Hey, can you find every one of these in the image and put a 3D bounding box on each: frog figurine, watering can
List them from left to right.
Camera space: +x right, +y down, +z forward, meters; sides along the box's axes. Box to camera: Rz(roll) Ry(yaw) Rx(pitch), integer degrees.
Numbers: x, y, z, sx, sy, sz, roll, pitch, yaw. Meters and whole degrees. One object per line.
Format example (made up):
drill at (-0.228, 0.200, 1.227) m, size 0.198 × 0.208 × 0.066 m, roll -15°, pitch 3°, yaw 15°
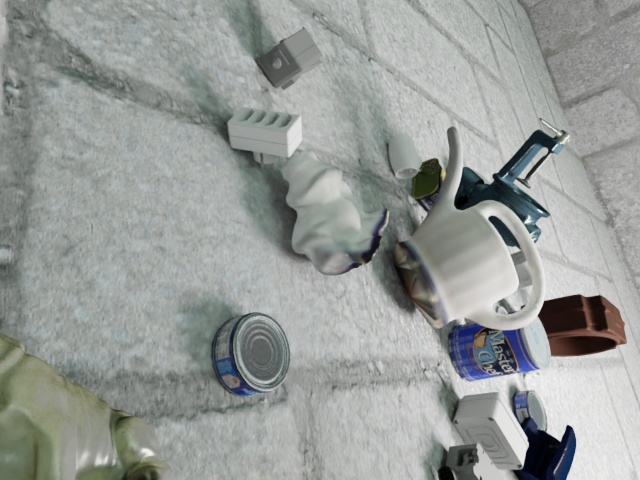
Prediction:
frog figurine at (0.002, -0.035, 0.688) m, size 0.159 × 0.140 × 0.120 m, roll 36°, pitch -35°, yaw -4°
watering can at (0.223, -0.003, 0.855) m, size 0.225 × 0.351 × 0.103 m, roll -25°, pitch -12°, yaw -3°
